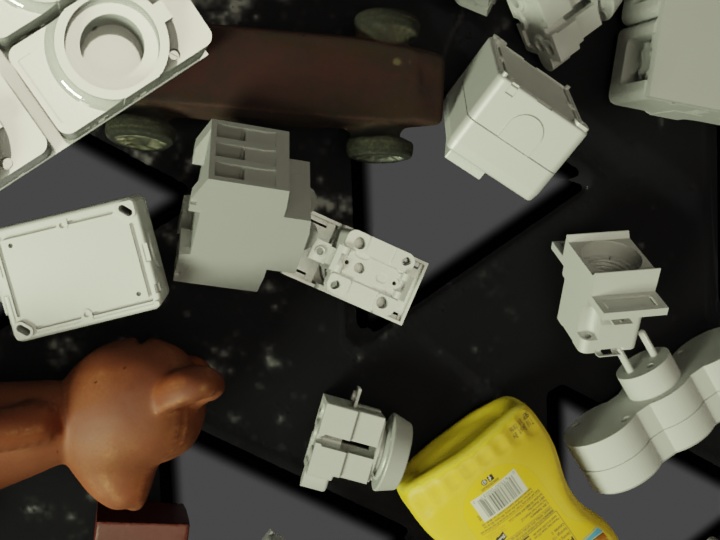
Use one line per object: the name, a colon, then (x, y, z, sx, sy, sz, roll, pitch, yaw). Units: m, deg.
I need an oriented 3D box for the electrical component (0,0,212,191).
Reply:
electrical component: (-0.180, -0.105, 0.534, 0.186, 0.060, 0.105, -35, 100, -9)

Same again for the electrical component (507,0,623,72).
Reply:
electrical component: (0.126, -0.164, 0.655, 0.055, 0.048, 0.066, -37, 125, -10)

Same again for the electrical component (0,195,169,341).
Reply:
electrical component: (-0.161, -0.001, 0.599, 0.096, 0.061, 0.061, -14, 97, -3)

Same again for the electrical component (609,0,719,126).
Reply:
electrical component: (0.217, -0.171, 0.670, 0.089, 0.062, 0.150, 8, 92, -14)

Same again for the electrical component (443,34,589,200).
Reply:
electrical component: (0.087, -0.091, 0.637, 0.062, 0.096, 0.061, 31, 114, -13)

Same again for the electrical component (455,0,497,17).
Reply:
electrical component: (0.059, -0.188, 0.629, 0.057, 0.078, 0.058, 24, 89, 5)

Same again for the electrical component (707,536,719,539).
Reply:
electrical component: (0.215, 0.272, 0.681, 0.105, 0.060, 0.186, 34, 86, -40)

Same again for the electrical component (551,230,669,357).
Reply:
electrical component: (0.151, 0.015, 0.663, 0.042, 0.081, 0.063, -5, 123, -12)

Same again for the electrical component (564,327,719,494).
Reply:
electrical component: (0.188, 0.074, 0.686, 0.138, 0.052, 0.073, -33, 100, -9)

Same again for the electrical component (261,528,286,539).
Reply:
electrical component: (-0.020, 0.241, 0.645, 0.150, 0.062, 0.089, 40, 85, -13)

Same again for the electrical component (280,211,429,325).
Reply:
electrical component: (0.000, 0.000, 0.632, 0.081, 0.064, 0.042, 23, 90, -14)

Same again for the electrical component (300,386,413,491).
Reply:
electrical component: (0.000, 0.105, 0.649, 0.055, 0.048, 0.066, 16, 91, -6)
